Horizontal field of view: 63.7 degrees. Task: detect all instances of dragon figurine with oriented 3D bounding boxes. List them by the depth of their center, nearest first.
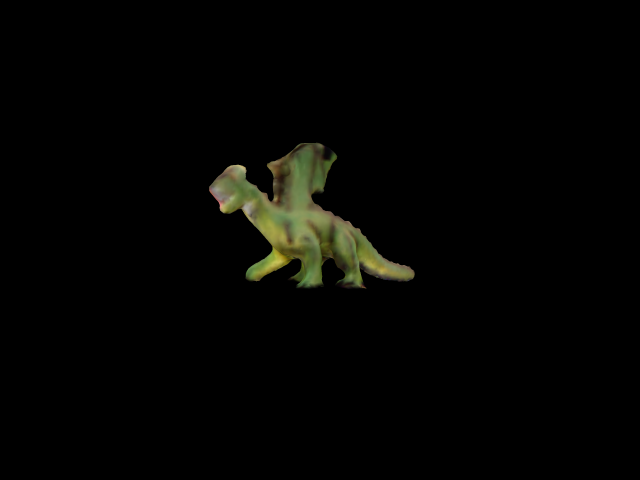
[{"bbox_3d":[0.003,-0.043,0.850,0.410,0.243,0.122,1,-4,-37],"label":"dragon figurine"}]
